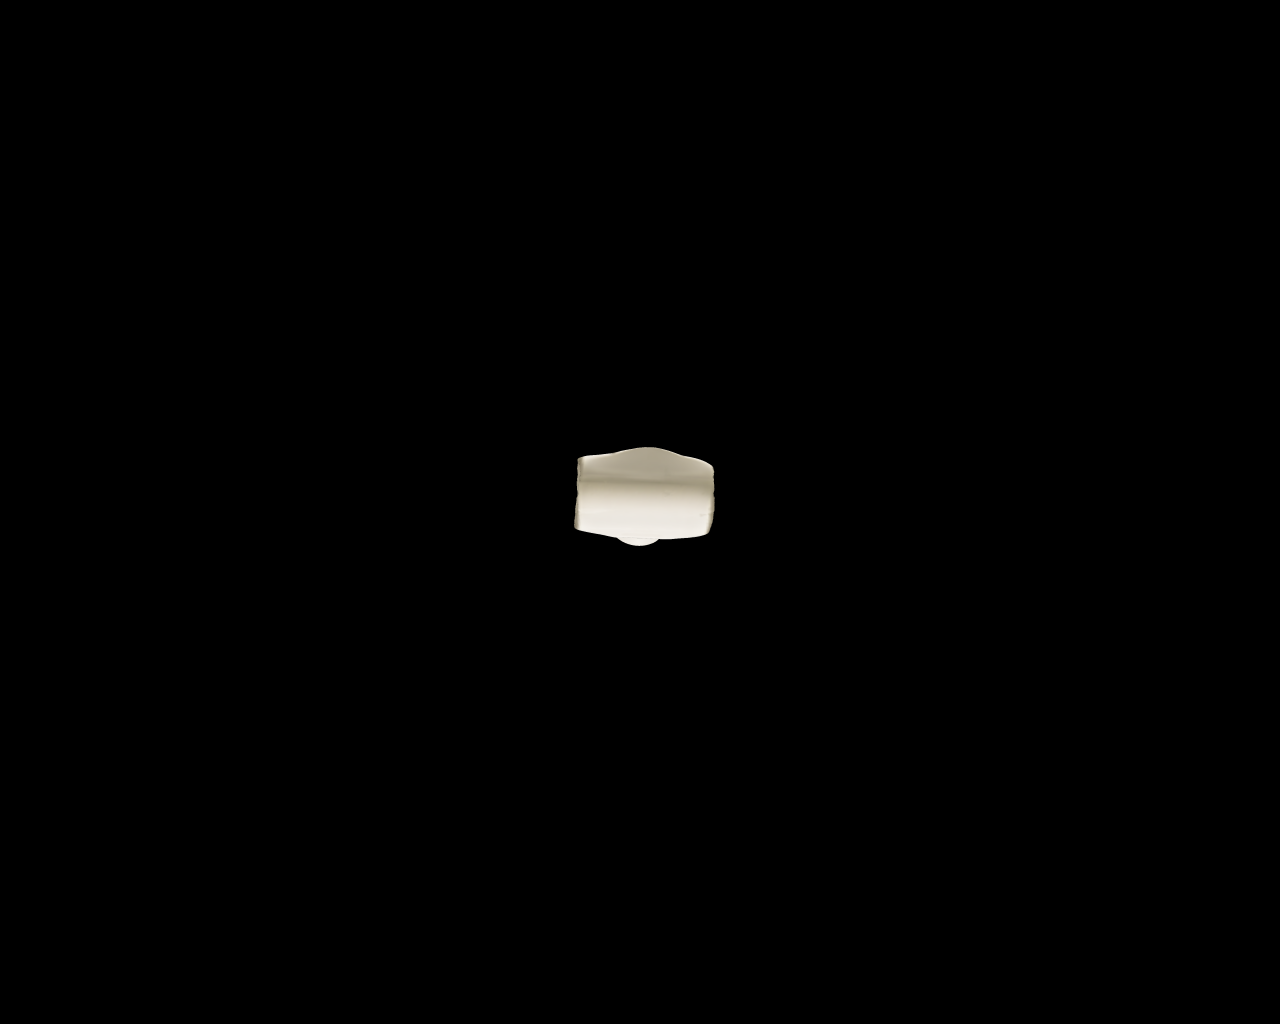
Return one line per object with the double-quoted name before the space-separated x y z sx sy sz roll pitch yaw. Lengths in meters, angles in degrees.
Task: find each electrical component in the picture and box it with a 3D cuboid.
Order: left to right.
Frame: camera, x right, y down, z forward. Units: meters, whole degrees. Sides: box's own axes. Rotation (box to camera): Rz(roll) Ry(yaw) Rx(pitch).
"electrical component" 0.001 -0.003 0.650 0.077 0.043 0.079 2 -23 -5
